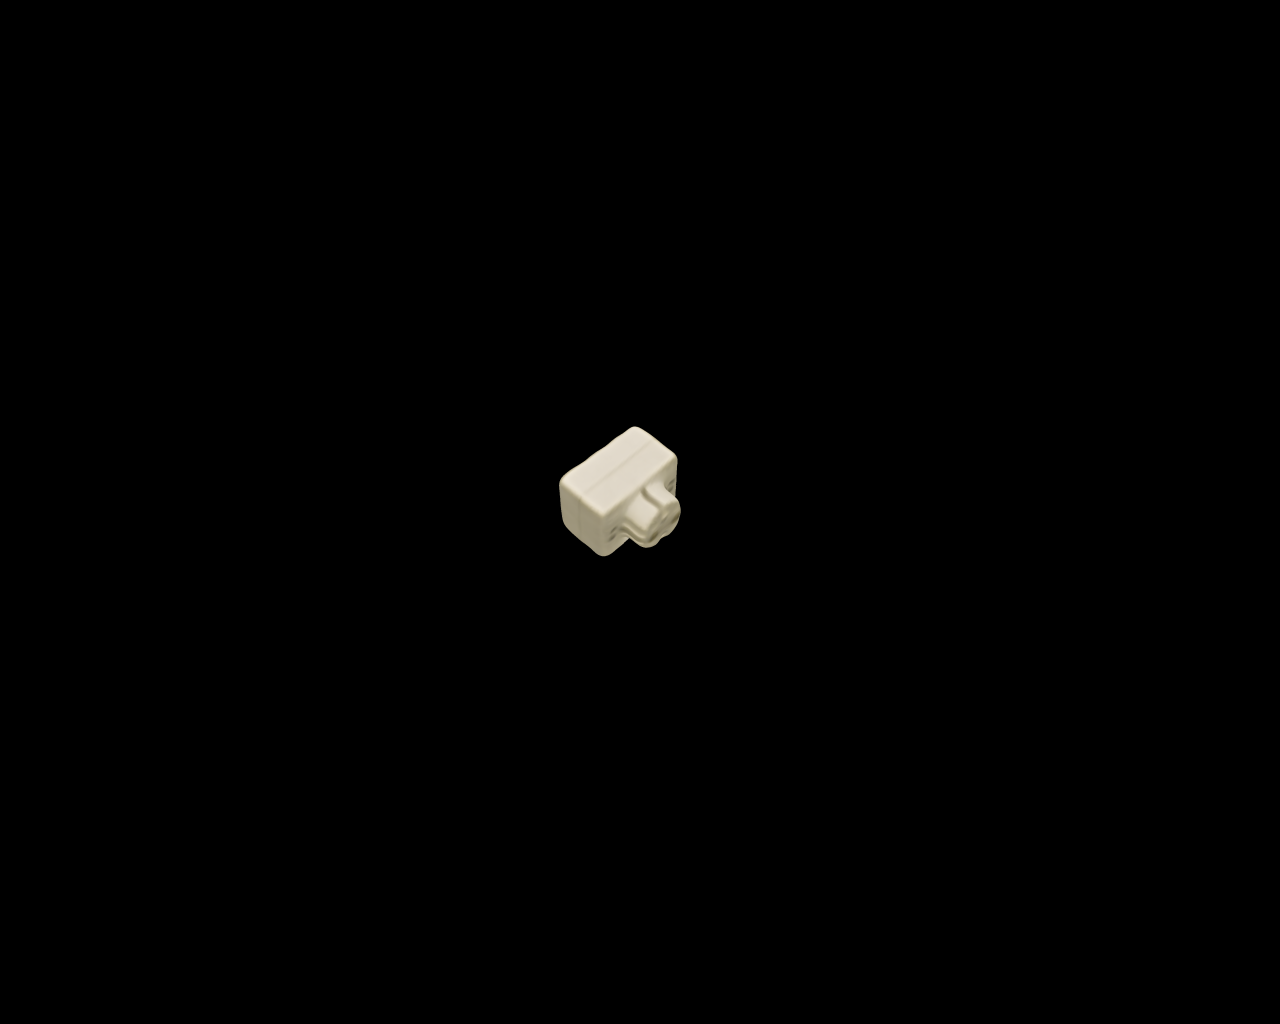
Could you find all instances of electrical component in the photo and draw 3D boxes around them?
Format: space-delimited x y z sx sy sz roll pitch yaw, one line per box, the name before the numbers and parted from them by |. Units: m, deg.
electrical component | 0.001 -0.003 0.650 0.077 0.047 0.066 39 63 25
